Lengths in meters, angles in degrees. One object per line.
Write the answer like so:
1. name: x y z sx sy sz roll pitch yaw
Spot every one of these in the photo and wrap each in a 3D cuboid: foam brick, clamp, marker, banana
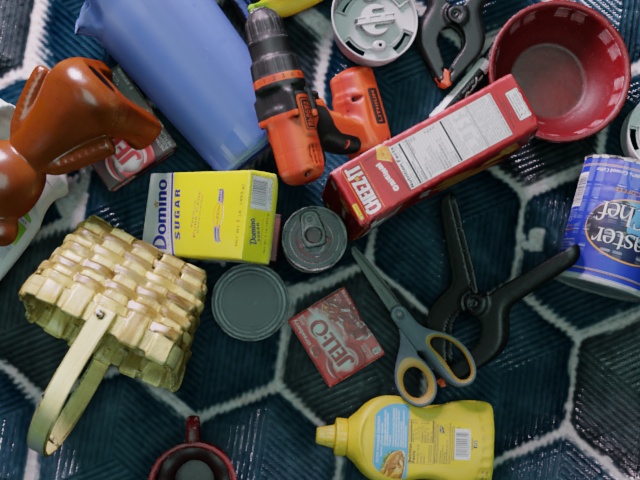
1. foam brick: -0.070 -0.002 1.165 0.053 0.078 0.051 6 86 -1
2. clamp: 0.183 0.067 1.167 0.165 0.036 0.210 18 96 27
3. marker: 0.170 -0.180 1.220 0.020 0.020 0.121 41 85 0
4. banana: 0.011 -0.293 1.191 0.198 0.069 0.037 -29 104 3
5. clamp: 0.143 -0.262 1.215 0.120 0.039 0.171 16 86 3

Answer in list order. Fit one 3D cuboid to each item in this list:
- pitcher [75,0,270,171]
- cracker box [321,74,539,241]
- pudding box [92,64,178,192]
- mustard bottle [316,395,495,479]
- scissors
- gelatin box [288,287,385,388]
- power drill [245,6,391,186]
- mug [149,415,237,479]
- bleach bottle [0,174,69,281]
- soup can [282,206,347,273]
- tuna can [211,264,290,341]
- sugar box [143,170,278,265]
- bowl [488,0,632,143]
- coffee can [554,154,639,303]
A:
1. pitcher: -0.131 -0.197 1.157 0.149 0.145 0.243 -38 92 16
2. cracker box: 0.113 -0.081 1.137 0.213 0.164 0.072 -29 86 -5
3. pudding box: -0.225 -0.123 1.184 0.090 0.039 0.113 -35 88 -5
4. mustard bottle: 0.091 0.219 1.167 0.191 0.058 0.096 4 81 -3
5. scissors: 0.081 0.102 1.173 0.202 0.016 0.096 39 84 18
6. gelatin box: 0.018 0.108 1.185 0.073 0.030 0.089 -31 88 -5
7. power drill: -0.004 -0.151 1.129 0.057 0.187 0.184 -15 87 33
8. mug: -0.135 0.246 1.141 0.093 0.081 0.117 -4 86 -3
9. bleach bottle: -0.354 -0.008 1.153 0.250 0.068 0.102 -46 121 -11
10. soup can: -0.008 0.001 1.155 0.068 0.102 0.068 0 86 -2
11. tuna can: -0.077 0.069 1.181 0.086 0.034 0.086 0 86 -3
12. sugar box: -0.119 -0.025 1.123 0.048 0.177 0.093 11 83 -45
13. bowl: 0.265 -0.186 1.207 0.162 0.055 0.162 0 86 -3
14. coffee can: 0.324 -0.012 1.174 0.103 0.103 0.140 17 85 -2
